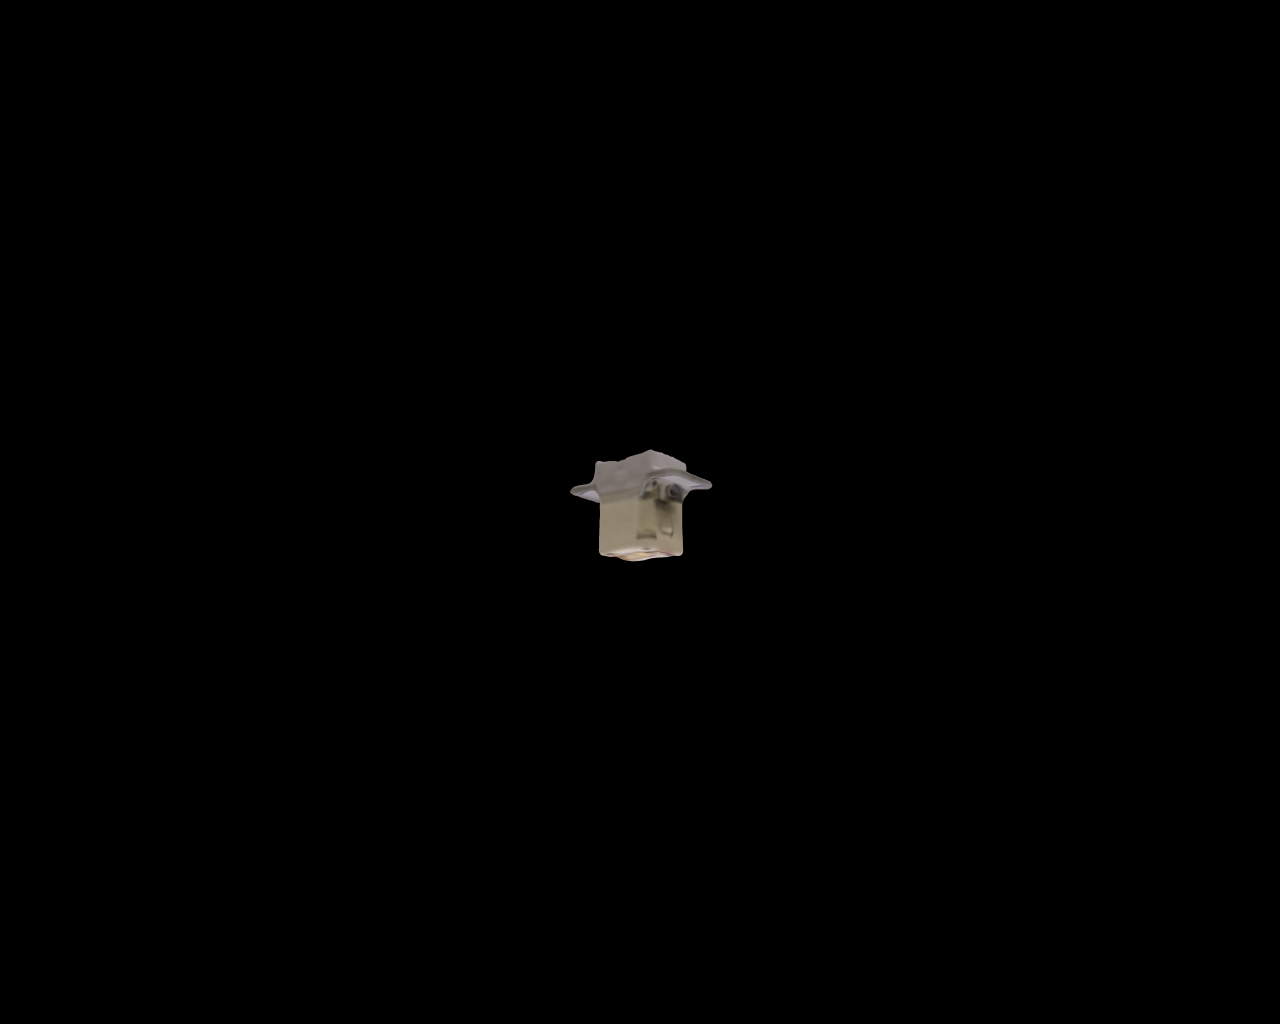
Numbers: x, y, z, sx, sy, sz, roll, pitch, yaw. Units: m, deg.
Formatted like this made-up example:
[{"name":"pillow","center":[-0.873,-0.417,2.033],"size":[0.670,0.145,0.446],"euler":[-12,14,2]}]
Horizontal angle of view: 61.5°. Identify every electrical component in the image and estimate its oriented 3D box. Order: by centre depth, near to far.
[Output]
[{"name":"electrical component","center":[0.001,-0.003,0.650],"size":[0.081,0.064,0.042],"euler":[-11,-17,37]}]
